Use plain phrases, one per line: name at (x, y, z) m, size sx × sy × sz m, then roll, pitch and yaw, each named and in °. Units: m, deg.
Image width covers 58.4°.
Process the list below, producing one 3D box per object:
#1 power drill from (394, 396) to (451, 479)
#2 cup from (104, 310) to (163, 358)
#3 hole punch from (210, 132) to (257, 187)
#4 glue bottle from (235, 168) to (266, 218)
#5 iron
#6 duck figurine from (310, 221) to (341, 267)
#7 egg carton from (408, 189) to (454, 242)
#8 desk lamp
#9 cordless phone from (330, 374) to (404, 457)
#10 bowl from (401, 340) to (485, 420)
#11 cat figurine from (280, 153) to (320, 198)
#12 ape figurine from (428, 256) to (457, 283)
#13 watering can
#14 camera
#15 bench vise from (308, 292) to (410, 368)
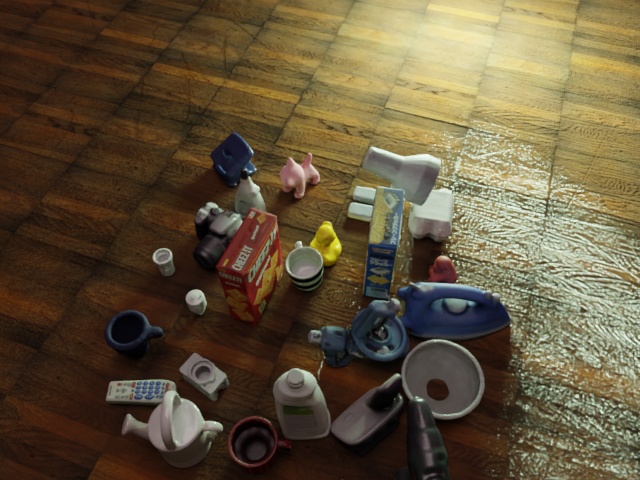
power drill at (0.179, 0.415, 0.996) m, size 0.075 × 0.208 × 0.229 m, roll -7°, pitch 55°, yaw -4°
cup at (-0.384, 0.209, 1.214) m, size 0.117 × 0.095 × 0.091 m, roll 0°, pitch 54°, yaw 0°
hole punch at (-0.232, -0.214, 1.517) m, size 0.101 × 0.091 × 0.108 m, roll -31°, pitch 60°, yaw -20°
glue bottle at (-0.175, -0.113, 1.394) m, size 0.078 × 0.173 × 0.037 m, roll 17°, pitch 56°, yaw 12°
iron at (0.299, 0.137, 1.235) m, size 0.258 × 0.141 × 0.118 m, roll 2°, pitch 55°, yaw 2°
duck figurine at (0.013, 0.005, 1.364) m, size 0.077 × 0.086 × 0.104 m, roll 4°, pitch 55°, yaw 4°
egg carton at (0.277, -0.067, 1.424) m, size 0.107 × 0.069 × 0.150 m, roll 8°, pitch 55°, yaw 6°
desk lamp at (0.175, -0.130, 1.381) m, size 0.203 × 0.214 × 0.118 m, roll 12°, pitch 55°, yaw 9°
cordless phone at (0.094, 0.319, 1.079) m, size 0.148 × 0.185 × 0.094 m, roll -38°, pitch 62°, yaw -23°
bowl at (0.244, 0.293, 1.164) m, size 0.167 × 0.075 × 0.167 m, roll 0°, pitch 55°, yaw 0°
cat figurine at (-0.058, -0.172, 1.470) m, size 0.067 × 0.118 × 0.128 m, roll 30°, pitch 60°, yaw 20°
ape figurine at (0.281, 0.068, 1.314) m, size 0.076 × 0.092 × 0.078 m, roll 39°, pitch 63°, yaw 24°
watering can at (-0.272, 0.347, 1.054) m, size 0.173 × 0.194 × 0.100 m, roll -19°, pitch 56°, yaw -12°
camera at (-0.252, -0.009, 1.365) m, size 0.143 × 0.101 × 0.137 m, roll 28°, pitch 59°, yaw 19°
bench vise at (0.086, 0.191, 1.148) m, size 0.207 × 0.220 × 0.121 m, roll -17°, pitch 56°, yaw -11°
